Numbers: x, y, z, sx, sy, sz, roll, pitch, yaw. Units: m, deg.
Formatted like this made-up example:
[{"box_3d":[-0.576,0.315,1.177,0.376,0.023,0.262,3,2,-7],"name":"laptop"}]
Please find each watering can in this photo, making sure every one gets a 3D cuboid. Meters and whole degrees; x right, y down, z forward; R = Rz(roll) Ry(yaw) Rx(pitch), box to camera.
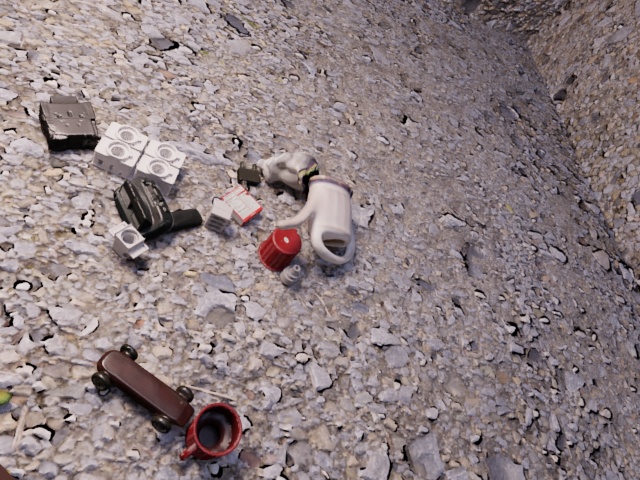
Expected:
[{"box_3d":[0.004,-0.066,1.310,0.103,0.228,0.344,-12,-24,29],"name":"watering can"}]

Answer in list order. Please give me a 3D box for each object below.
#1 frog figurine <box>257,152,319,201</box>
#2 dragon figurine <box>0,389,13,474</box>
[{"box_3d":[-0.086,-0.194,1.416,0.161,0.123,0.135,27,-7,25],"name":"frog figurine"},{"box_3d":[-0.633,0.279,0.755,0.409,0.248,0.120,28,-34,-11],"name":"dragon figurine"}]
